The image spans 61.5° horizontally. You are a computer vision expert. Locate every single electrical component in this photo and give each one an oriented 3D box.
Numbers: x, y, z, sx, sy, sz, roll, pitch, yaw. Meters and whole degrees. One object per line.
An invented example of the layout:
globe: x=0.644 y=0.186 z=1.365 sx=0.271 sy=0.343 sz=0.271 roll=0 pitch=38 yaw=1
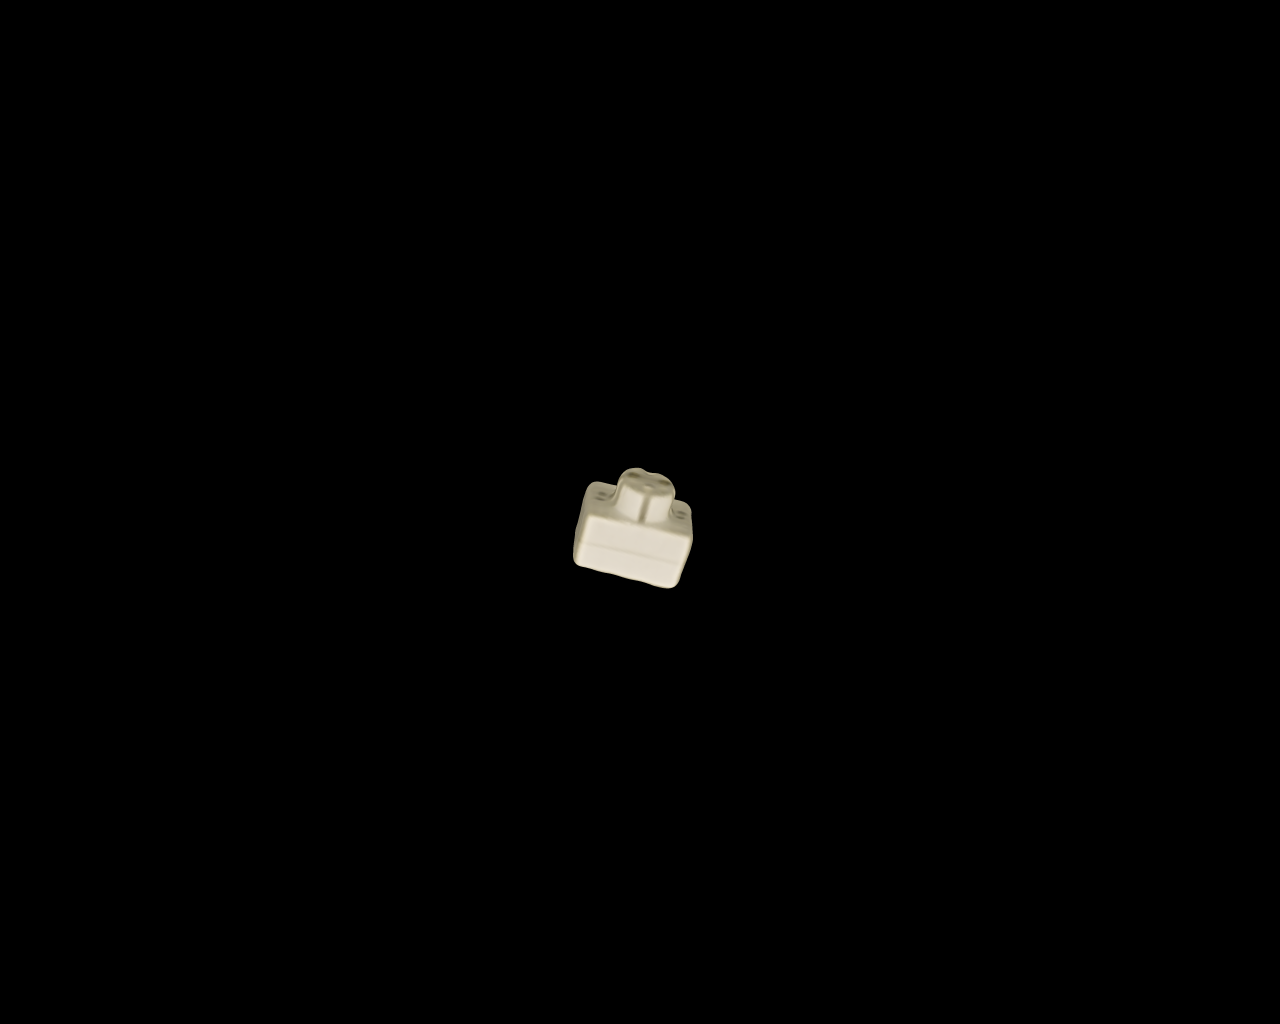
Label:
electrical component: x=0.001 y=-0.003 z=0.650 sx=0.066 sy=0.076 sz=0.047 roll=14 pitch=26 yaw=-7
